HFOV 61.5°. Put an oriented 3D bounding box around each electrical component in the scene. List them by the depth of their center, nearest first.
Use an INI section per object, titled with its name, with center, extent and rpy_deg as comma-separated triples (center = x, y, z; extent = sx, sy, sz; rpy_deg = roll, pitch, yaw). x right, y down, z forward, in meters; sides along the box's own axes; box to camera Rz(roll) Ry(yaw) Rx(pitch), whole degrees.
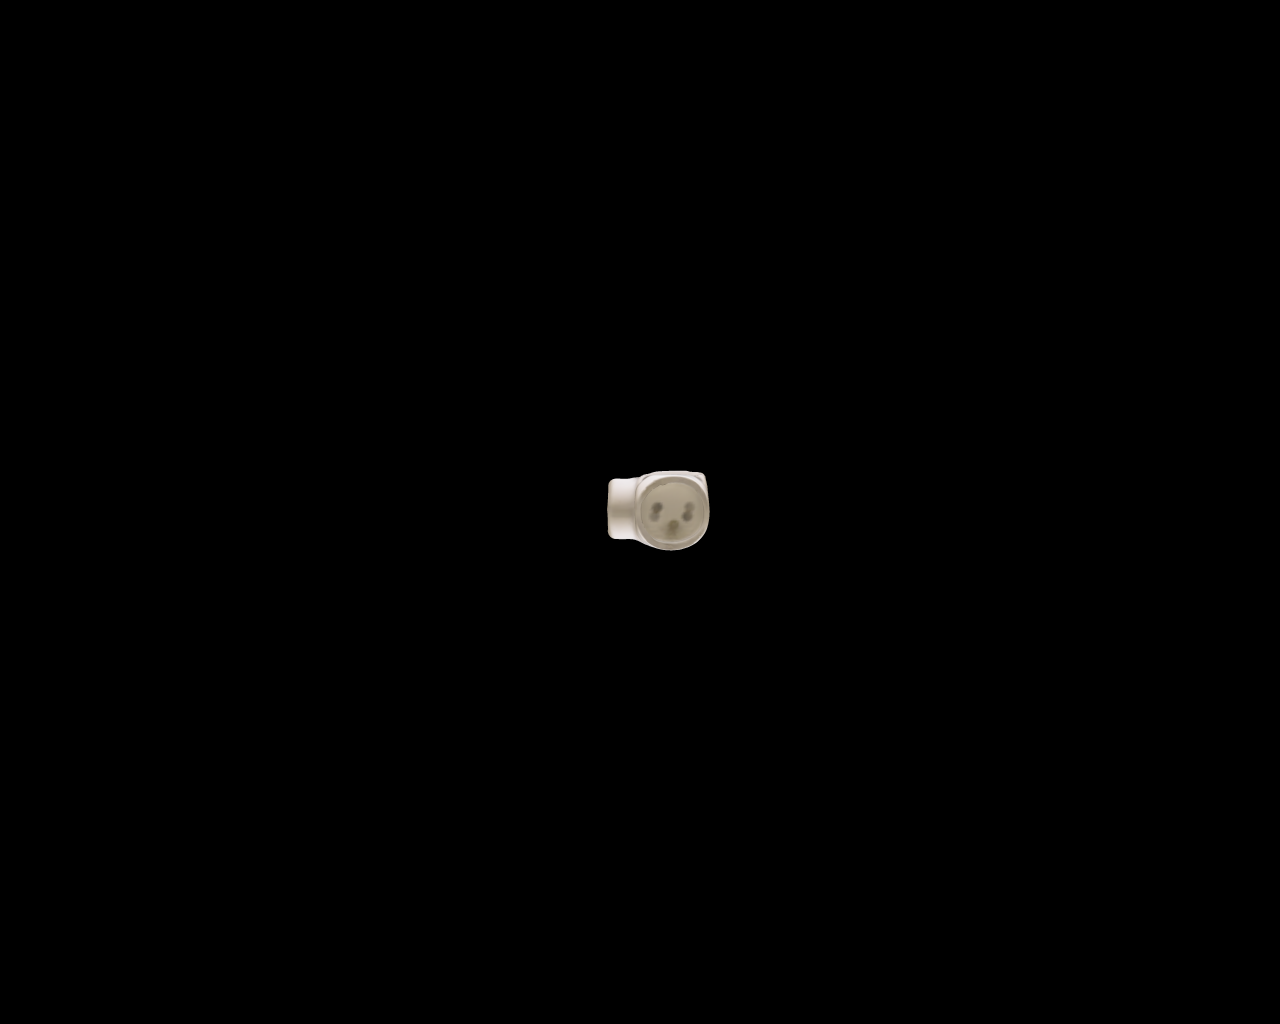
[electrical component]
center = 0.001, -0.003, 0.650
extent = 0.079, 0.044, 0.077
rpy_deg = 0, 5, 0
